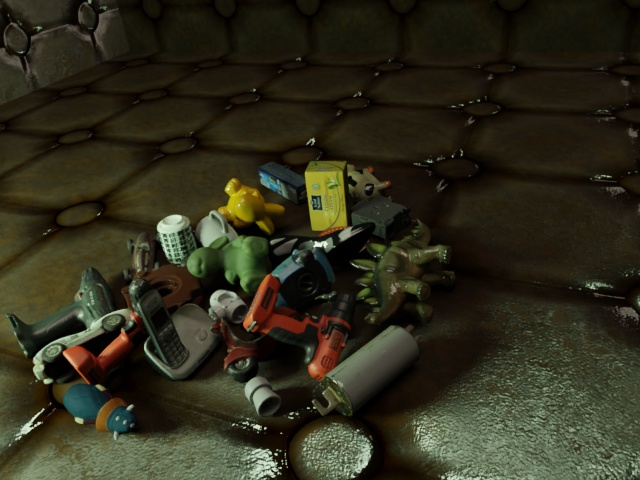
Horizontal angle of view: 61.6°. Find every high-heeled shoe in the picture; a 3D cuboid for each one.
[{"bbox_3d":[-0.003,-0.004,1.224,0.249,0.086,0.145,-33,55,4],"label":"high-heeled shoe"}]

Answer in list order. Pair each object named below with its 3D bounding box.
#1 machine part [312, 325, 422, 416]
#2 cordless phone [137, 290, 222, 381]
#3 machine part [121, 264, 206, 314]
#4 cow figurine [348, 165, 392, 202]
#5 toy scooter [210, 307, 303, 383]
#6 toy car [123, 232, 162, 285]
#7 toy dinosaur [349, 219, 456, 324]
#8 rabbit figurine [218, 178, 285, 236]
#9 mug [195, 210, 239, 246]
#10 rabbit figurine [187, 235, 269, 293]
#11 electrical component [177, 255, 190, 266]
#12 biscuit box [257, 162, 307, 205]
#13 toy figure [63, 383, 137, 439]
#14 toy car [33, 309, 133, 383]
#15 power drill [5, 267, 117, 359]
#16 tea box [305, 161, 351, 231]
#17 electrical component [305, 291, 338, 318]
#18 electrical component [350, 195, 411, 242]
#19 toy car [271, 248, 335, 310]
[{"bbox_3d":[0.089,0.219,0.915,0.243,0.079,0.079,-30,40,-32],"label":"machine part"},{"bbox_3d":[-0.267,0.150,0.988,0.089,0.184,0.146,8,35,29],"label":"cordless phone"},{"bbox_3d":[-0.338,0.119,1.164,0.179,0.055,0.179,-4,34,2],"label":"machine part"},{"bbox_3d":[0.098,-0.151,1.478,0.127,0.085,0.195,-18,39,-19],"label":"cow figurine"},{"bbox_3d":[-0.127,0.175,1.015,0.135,0.075,0.184,31,50,30],"label":"toy scooter"},{"bbox_3d":[-0.428,0.040,1.307,0.089,0.053,0.202,-9,32,-9],"label":"toy car"},{"bbox_3d":[0.179,0.053,1.131,0.199,0.104,0.471,7,25,28],"label":"toy dinosaur"},{"bbox_3d":[-0.179,-0.072,1.355,0.162,0.122,0.173,29,-5,-9],"label":"rabbit figurine"},{"bbox_3d":[-0.240,-0.013,1.311,0.107,0.109,0.081,35,36,32],"label":"mug"},{"bbox_3d":[-0.207,0.038,1.186,0.170,0.121,0.159,0,14,-15],"label":"rabbit figurine"},{"bbox_3d":[-0.299,0.059,1.279,0.094,0.021,0.063,-25,38,-27],"label":"electrical component"},{"bbox_3d":[-0.101,-0.168,1.556,0.063,0.059,0.203,-28,39,-27],"label":"biscuit box"},{"bbox_3d":[-0.365,0.288,0.909,0.155,0.064,0.057,16,2,24],"label":"toy figure"},{"bbox_3d":[-0.447,0.204,1.037,0.202,0.073,0.056,-28,42,-30],"label":"toy car"},{"bbox_3d":[-0.541,0.153,1.139,0.207,0.085,0.232,-19,37,-32],"label":"power drill"},{"bbox_3d":[0.023,-0.109,1.343,0.098,0.169,0.068,0,34,13],"label":"tea box"},{"bbox_3d":[0.019,0.148,1.065,0.078,0.045,0.102,8,36,25],"label":"electrical component"},{"bbox_3d":[0.144,-0.058,1.349,0.134,0.058,0.115,21,41,35],"label":"electrical component"},{"bbox_3d":[-0.057,0.089,1.133,0.162,0.109,0.103,-36,18,-19],"label":"toy car"}]
